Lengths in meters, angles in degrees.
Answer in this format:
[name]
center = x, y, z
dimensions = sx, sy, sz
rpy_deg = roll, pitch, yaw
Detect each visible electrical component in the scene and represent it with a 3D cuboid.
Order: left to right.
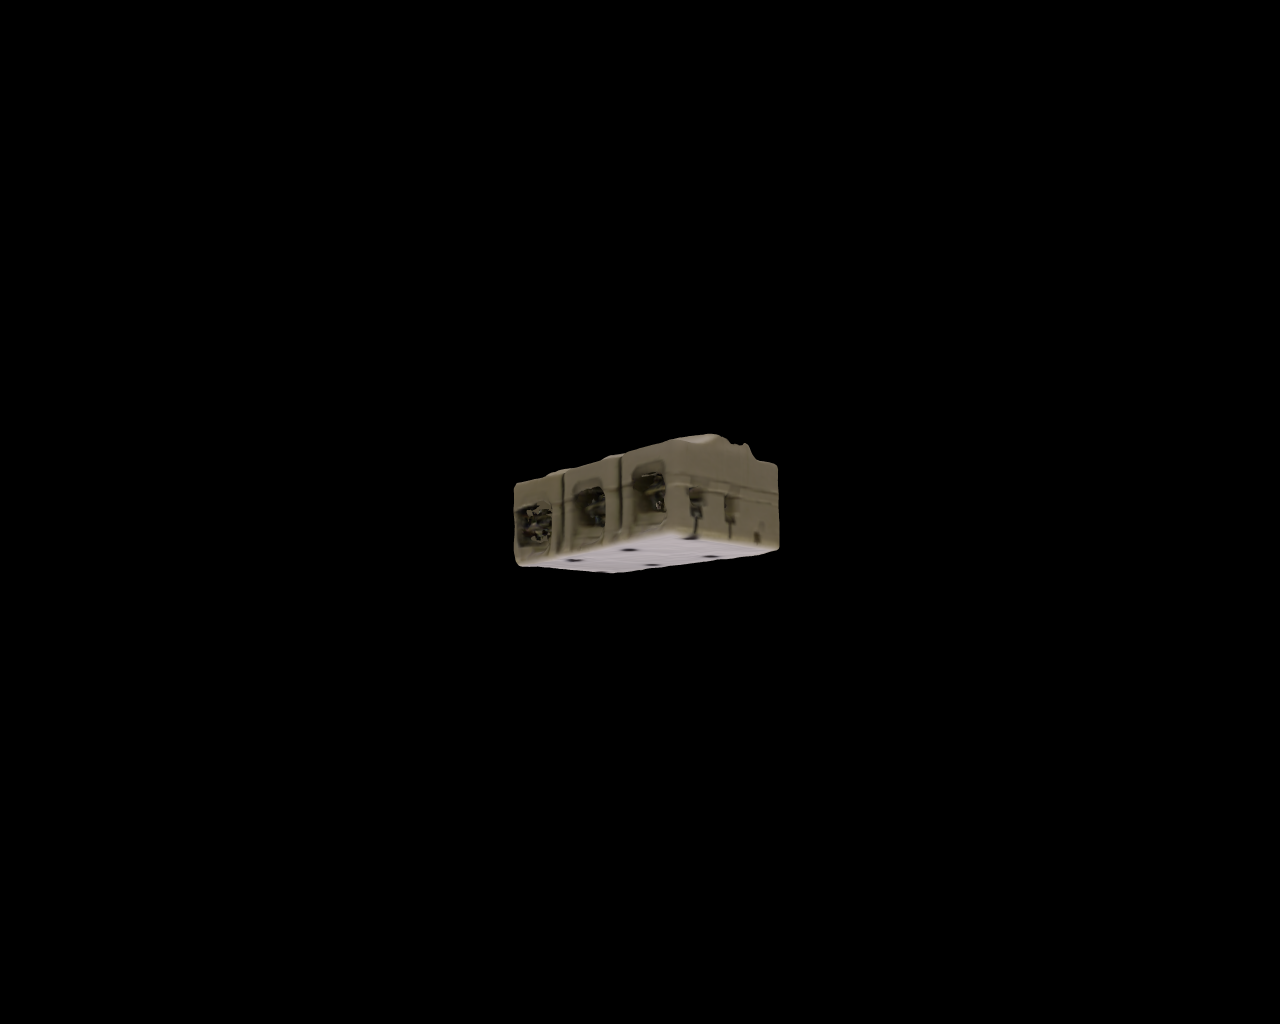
[electrical component]
center = 0.001, -0.003, 0.650
dimensions = 0.089, 0.061, 0.150
rpy_deg = 10, -14, -42
